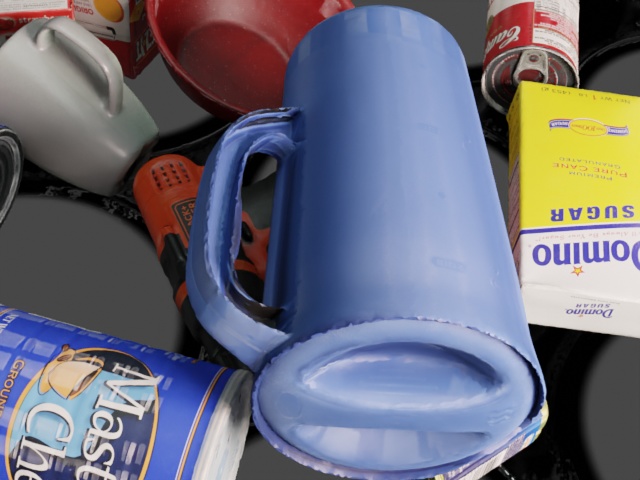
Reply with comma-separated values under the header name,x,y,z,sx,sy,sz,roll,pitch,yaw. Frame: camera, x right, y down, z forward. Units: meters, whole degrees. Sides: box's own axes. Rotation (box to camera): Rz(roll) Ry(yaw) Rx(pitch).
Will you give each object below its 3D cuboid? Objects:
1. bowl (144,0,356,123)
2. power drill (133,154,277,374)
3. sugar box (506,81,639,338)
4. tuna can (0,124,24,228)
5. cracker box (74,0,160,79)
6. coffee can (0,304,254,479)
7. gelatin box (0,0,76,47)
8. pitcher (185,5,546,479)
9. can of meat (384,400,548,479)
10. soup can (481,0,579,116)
name,x,y,z,sx,sy,sz,roll,pitch,yaw
bowl,-0.049,-0.134,0.742,0.162,0.055,0.162,12,57,-19
power drill,-0.004,0.001,0.657,0.187,0.057,0.184,-18,56,-18
sugar box,0.172,-0.024,0.701,0.093,0.048,0.176,7,51,0
tuna can,-0.215,-0.034,0.646,0.034,0.086,0.086,21,53,8
cracker box,-0.179,-0.236,0.724,0.164,0.214,0.072,25,52,13
coffee can,-0.115,0.099,0.542,0.140,0.103,0.102,15,52,6
gelatin box,-0.211,-0.136,0.732,0.089,0.073,0.030,-6,54,-10
pitcher,0.025,-0.014,0.550,0.145,0.149,0.243,-10,48,10
can of meat,0.063,0.090,0.597,0.083,0.057,0.102,-26,59,-26
soup can,0.155,-0.147,0.780,0.068,0.068,0.102,10,52,2
